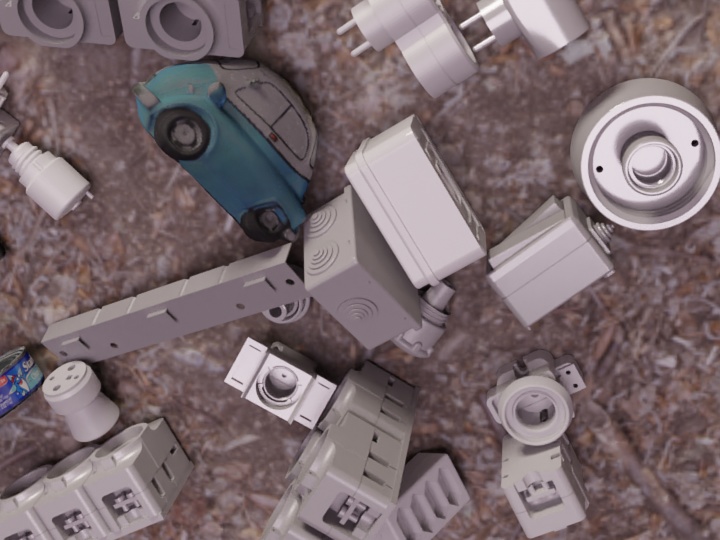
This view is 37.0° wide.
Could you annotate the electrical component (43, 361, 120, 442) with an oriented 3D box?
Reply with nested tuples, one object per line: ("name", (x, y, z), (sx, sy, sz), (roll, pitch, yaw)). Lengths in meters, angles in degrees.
("electrical component", (-0.236, 0.110, 0.908), (0.045, 0.045, 0.055), (-17, 123, 13))

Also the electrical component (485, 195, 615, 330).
("electrical component", (0.145, -0.013, 0.809), (0.096, 0.061, 0.061), (-36, 100, 18))

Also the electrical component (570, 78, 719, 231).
("electrical component", (0.208, -0.080, 0.777), (0.108, 0.060, 0.108), (2, 109, 7))

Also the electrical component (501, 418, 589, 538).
("electrical component", (0.147, 0.167, 0.854), (0.050, 0.089, 0.055), (-24, 104, 15))

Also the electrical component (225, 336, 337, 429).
("electrical component", (-0.063, 0.088, 0.872), (0.081, 0.064, 0.042), (30, 99, -2))

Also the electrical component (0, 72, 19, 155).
("electrical component", (-0.302, -0.130, 0.842), (0.066, 0.047, 0.076), (37, 110, -5))

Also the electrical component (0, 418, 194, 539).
("electrical component", (-0.231, 0.190, 0.918), (0.150, 0.089, 0.061), (-24, 103, 15))

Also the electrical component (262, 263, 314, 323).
("electrical component", (-0.060, 0.022, 0.850), (0.043, 0.062, 0.043), (3, 109, 7))

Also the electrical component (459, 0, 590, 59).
("electrical component", (0.110, -0.185, 0.765), (0.079, 0.044, 0.077), (-30, 102, 16))

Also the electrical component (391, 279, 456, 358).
("electrical component", (0.051, 0.035, 0.849), (0.048, 0.048, 0.062), (35, 103, -4))

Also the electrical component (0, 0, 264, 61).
("electrical component", (-0.170, -0.215, 0.762), (0.186, 0.060, 0.105), (7, 133, 10))

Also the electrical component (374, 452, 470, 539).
("electrical component", (0.033, 0.194, 0.895), (0.076, 0.083, 0.047), (-10, 112, 52))

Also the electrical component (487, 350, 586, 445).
("electrical component", (0.139, 0.103, 0.851), (0.078, 0.057, 0.058), (-27, 103, 16))

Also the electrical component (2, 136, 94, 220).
("electrical component", (-0.252, -0.075, 0.857), (0.078, 0.040, 0.040), (43, 109, -7))

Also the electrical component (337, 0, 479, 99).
("electrical component", (0.019, -0.182, 0.775), (0.074, 0.052, 0.138), (-31, 102, 17))

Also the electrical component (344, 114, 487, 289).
("electrical component", (0.042, -0.051, 0.802), (0.057, 0.078, 0.113), (-29, 102, 13))

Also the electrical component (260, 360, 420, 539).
("electrical component", (-0.015, 0.154, 0.822), (0.060, 0.186, 0.105), (31, 110, -3))

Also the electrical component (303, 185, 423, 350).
("electrical component", (0.000, 0.000, 0.808), (0.048, 0.099, 0.099), (-29, 128, 21))
